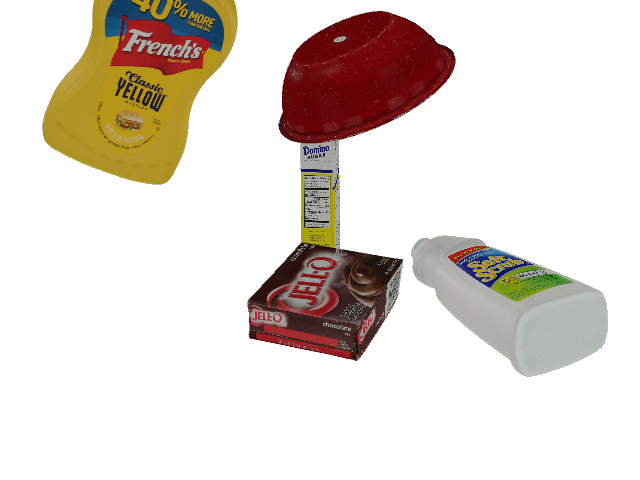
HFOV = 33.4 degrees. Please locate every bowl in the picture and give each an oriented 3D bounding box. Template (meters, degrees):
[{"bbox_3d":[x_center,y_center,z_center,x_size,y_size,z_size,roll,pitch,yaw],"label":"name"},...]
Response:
[{"bbox_3d":[0.028,-0.147,0.898,0.162,0.055,0.162,-21,27,11],"label":"bowl"}]

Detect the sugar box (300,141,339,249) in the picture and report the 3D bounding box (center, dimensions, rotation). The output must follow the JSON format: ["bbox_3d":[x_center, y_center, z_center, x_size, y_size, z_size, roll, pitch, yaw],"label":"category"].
[{"bbox_3d":[-0.001,-0.056,1.256,0.048,0.176,0.093,-1,24,5],"label":"sugar box"}]

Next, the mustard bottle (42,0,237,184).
[{"bbox_3d":[-0.110,-0.137,0.721,0.096,0.192,0.058,20,21,-22],"label":"mustard bottle"}]

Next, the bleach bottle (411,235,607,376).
[{"bbox_3d":[0.155,0.046,1.013,0.102,0.068,0.251,-15,21,-22],"label":"bleach bottle"}]

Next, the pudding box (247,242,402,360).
[{"bbox_3d":[0.006,0.045,0.830,0.090,0.039,0.113,11,25,18],"label":"pudding box"}]
